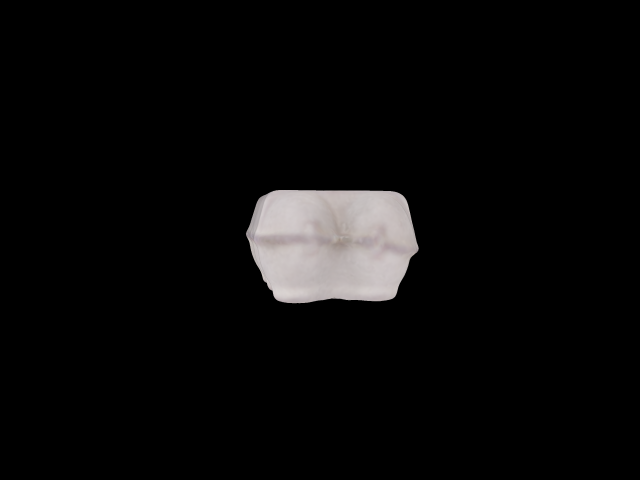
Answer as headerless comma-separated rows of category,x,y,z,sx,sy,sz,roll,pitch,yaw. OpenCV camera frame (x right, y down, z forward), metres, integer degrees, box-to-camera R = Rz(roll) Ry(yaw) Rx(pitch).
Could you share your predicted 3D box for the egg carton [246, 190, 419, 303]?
egg carton,0.004,0.001,0.400,0.107,0.069,0.150,0,2,-11
